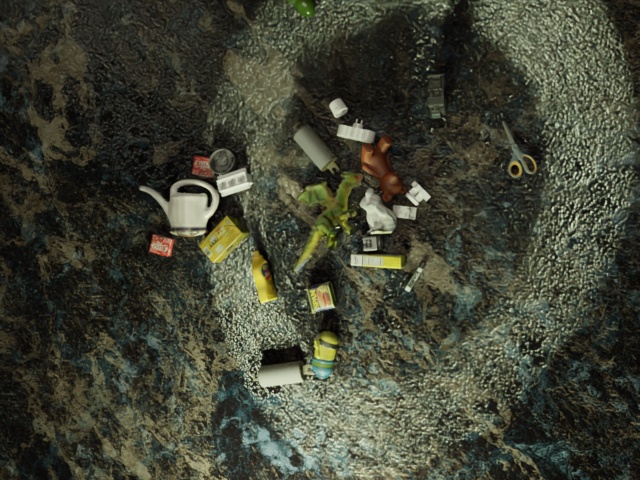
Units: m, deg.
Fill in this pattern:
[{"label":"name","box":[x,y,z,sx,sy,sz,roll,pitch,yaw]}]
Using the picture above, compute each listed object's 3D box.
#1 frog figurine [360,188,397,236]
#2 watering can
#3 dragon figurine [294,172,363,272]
[{"label":"frog figurine","box":[0.201,-0.099,1.784,0.123,0.137,0.160,-4,85,2]},{"label":"watering can","box":[-0.554,-0.124,2.024,0.347,0.104,0.224,0,89,16]},{"label":"dragon figurine","box":[0.006,-0.094,1.878,0.408,0.121,0.247,-38,61,10]}]
